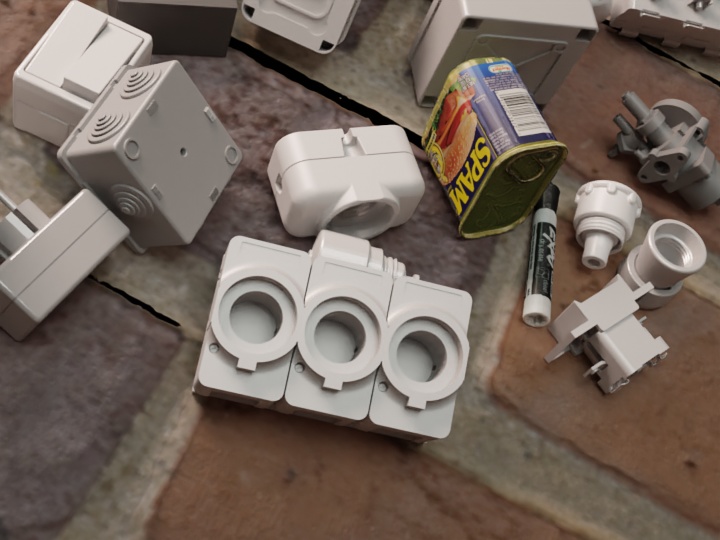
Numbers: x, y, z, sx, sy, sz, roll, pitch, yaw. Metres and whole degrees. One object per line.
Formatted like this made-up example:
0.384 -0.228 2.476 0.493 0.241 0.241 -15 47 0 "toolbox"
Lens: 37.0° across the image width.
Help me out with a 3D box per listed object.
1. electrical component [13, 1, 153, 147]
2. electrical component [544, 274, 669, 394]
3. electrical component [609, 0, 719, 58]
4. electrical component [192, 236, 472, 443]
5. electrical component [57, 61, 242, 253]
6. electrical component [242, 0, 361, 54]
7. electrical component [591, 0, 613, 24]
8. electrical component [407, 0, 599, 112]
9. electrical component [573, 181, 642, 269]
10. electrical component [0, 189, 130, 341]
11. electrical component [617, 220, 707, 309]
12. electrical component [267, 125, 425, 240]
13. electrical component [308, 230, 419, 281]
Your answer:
-0.181 -0.133 0.717 0.062 0.061 0.096 25 55 -2 "electrical component"
0.171 0.046 0.732 0.081 0.042 0.063 -28 74 -29 "electrical component"
0.278 -0.229 0.922 0.121 0.079 0.063 10 79 -12 "electrical component"
-0.016 0.044 0.645 0.150 0.061 0.089 14 75 -9 "electrical component"
-0.127 -0.072 0.676 0.048 0.099 0.099 -3 46 34 "electrical component"
-0.031 -0.226 0.789 0.078 0.113 0.057 24 23 -3 "electrical component"
0.159 -0.235 0.901 0.077 0.043 0.079 -18 67 -26 "electrical component"
0.104 -0.171 0.805 0.109 0.108 0.056 1 62 -17 "electrical component"
0.176 -0.030 0.780 0.048 0.048 0.062 22 62 -4 "electrical component"
-0.196 -0.016 0.636 0.075 0.047 0.083 45 55 -10 "electrical component"
0.214 -0.003 0.767 0.045 0.055 0.045 8 56 -12 "electrical component"
-0.008 -0.057 0.730 0.095 0.053 0.059 -7 62 -22 "electrical component"
0.000 0.000 0.706 0.078 0.040 0.040 14 56 -9 "electrical component"
